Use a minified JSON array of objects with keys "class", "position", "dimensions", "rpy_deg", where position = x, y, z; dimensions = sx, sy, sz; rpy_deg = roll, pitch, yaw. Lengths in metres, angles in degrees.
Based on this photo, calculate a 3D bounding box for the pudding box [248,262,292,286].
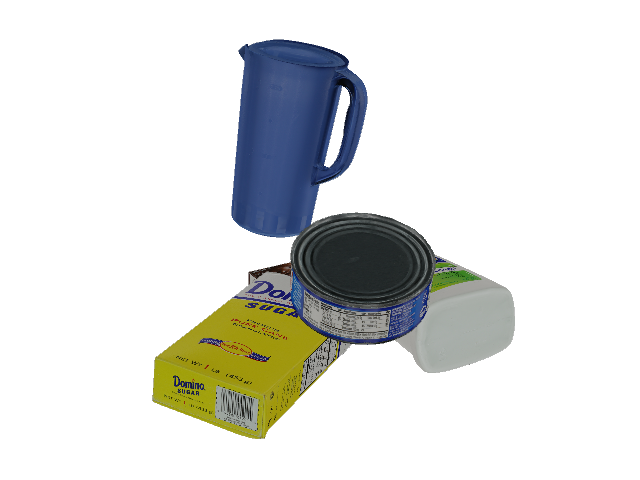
[{"class":"pudding box","position":[-0.026,0.062,1.408],"dimensions":[0.113,0.039,0.090],"rpy_deg":[-15,27,-29]}]

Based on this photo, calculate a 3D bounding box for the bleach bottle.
[{"class":"bleach bottle","position":[0.071,0.042,0.997],"dimensions":[0.102,0.068,0.251],"rpy_deg":[-13,21,-23]}]

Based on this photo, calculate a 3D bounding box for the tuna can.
[{"class":"tuna can","position":[0.024,0.022,0.636],"dimensions":[0.086,0.034,0.086],"rpy_deg":[2,39,-2]}]

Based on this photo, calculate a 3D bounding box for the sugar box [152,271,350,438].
[{"class":"sugar box","position":[-0.044,0.082,0.829],"dimensions":[0.093,0.048,0.176],"rpy_deg":[16,29,19]}]

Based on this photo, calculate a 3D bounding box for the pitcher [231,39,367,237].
[{"class":"pitcher","position":[-0.039,-0.129,1.376],"dimensions":[0.144,0.243,0.149],"rpy_deg":[2,23,-18]}]
